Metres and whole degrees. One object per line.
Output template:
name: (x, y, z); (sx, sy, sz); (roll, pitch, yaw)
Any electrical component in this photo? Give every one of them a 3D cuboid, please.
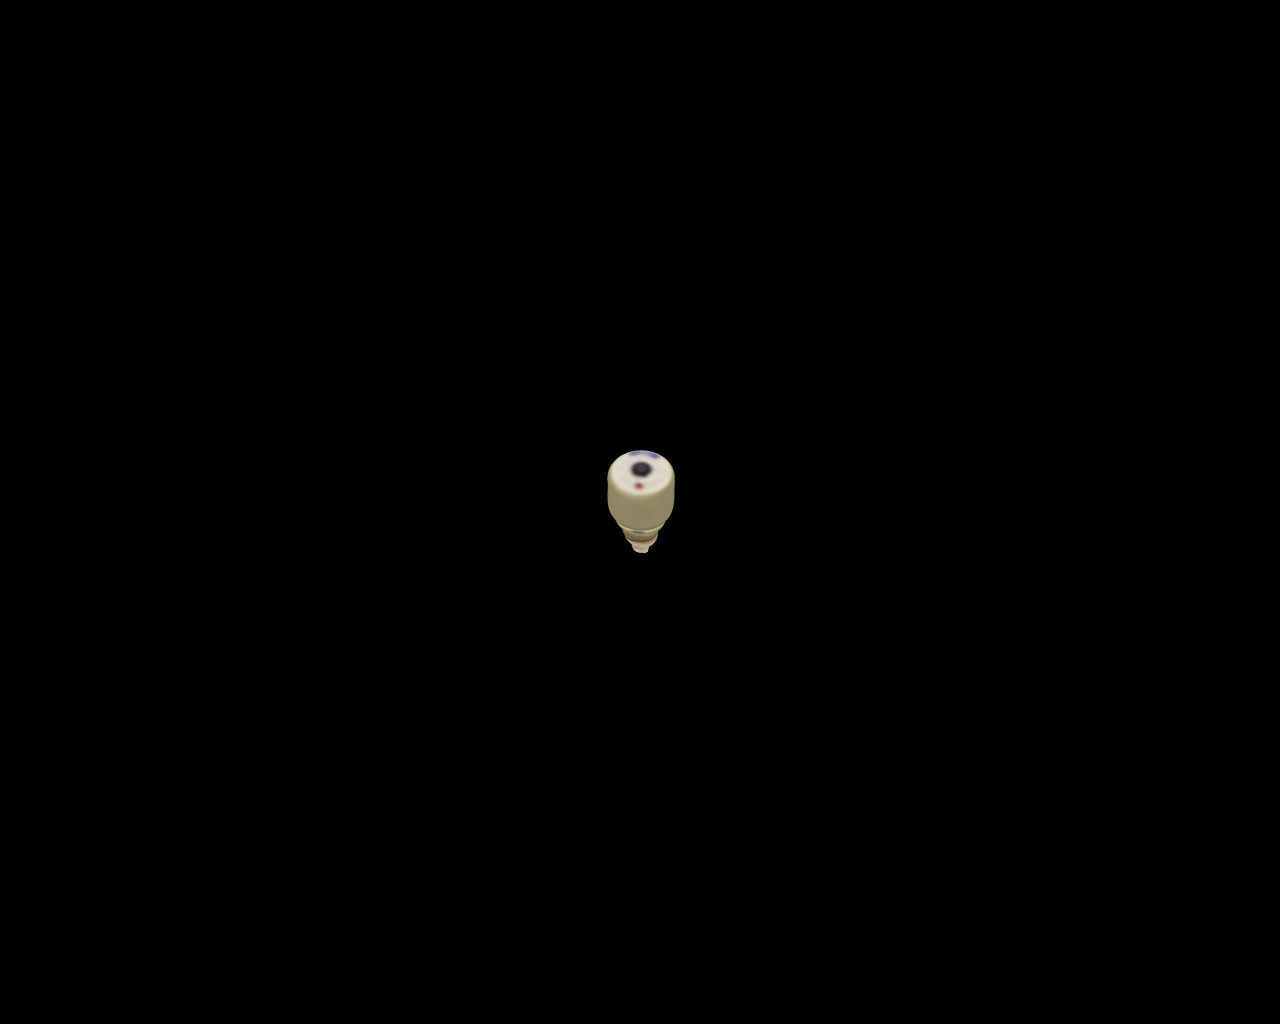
electrical component: (0.001, -0.003, 0.650); (0.040, 0.040, 0.078); (0, -41, 0)
